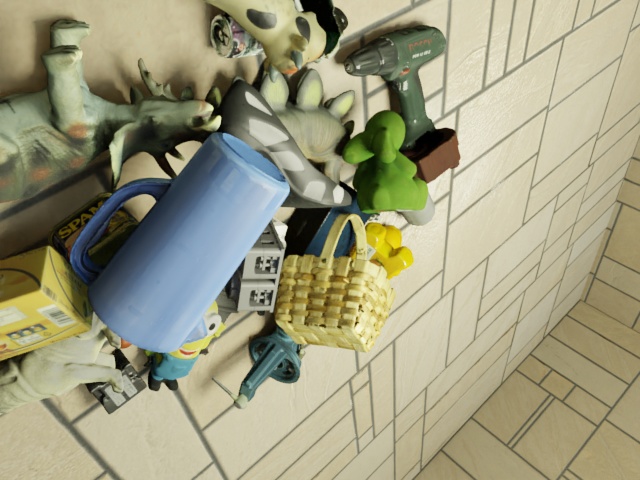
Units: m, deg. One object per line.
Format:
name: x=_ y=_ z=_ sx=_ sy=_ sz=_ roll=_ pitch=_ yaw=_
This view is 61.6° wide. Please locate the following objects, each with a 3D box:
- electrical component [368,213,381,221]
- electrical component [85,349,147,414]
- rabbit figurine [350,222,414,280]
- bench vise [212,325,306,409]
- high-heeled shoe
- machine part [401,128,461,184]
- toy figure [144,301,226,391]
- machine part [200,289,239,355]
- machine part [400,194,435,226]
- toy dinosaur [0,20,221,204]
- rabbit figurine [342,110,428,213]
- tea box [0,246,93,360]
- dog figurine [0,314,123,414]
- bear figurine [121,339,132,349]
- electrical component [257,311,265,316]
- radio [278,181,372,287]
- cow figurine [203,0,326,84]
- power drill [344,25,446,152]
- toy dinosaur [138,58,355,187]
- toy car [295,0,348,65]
electrical component: x=0.114 y=-0.085 z=1.110 sx=0.078 sy=0.045 sz=0.102 roll=-19 pitch=132 yaw=-38
electrical component: x=-0.325 y=0.238 z=0.866 sx=0.075 sy=0.048 sz=0.119 roll=-33 pitch=138 yaw=-26
rabbit figurine: x=0.134 y=0.034 z=1.168 sx=0.162 sy=0.122 sz=0.173 roll=-64 pitch=174 yaw=32
bench vise: x=-0.087 y=0.221 z=1.047 sx=0.240 sy=0.129 sz=0.223 roll=-48 pitch=168 yaw=-42
high-heeled shoe: x=-0.039 y=-0.120 z=0.735 sx=0.248 sy=0.086 sz=0.145 roll=4 pitch=88 yaw=-49
machine part: x=0.176 y=-0.152 z=1.019 sx=0.179 sy=0.180 sz=0.056 roll=-36 pitch=117 yaw=-24
toy figure: x=-0.232 y=0.163 z=0.886 sx=0.180 sy=0.089 sz=0.082 roll=-57 pitch=159 yaw=19
machine part: x=-0.190 y=0.142 z=0.952 sx=0.139 sy=0.039 sz=0.084 roll=-59 pitch=150 yaw=4
machine part: x=0.199 y=-0.087 z=1.155 sx=0.079 sy=0.079 sz=0.243 roll=-55 pitch=155 yaw=0
toy dinosaur: x=-0.313 y=-0.101 z=0.551 sx=0.405 sy=0.131 sz=0.191 roll=-24 pitch=134 yaw=-27
rabbit figurine: x=0.097 y=-0.131 z=0.884 sx=0.159 sy=0.121 sz=0.170 roll=0 pitch=88 yaw=-61
tea box: x=-0.360 y=0.080 z=0.613 sx=0.170 sy=0.068 sz=0.098 roll=-16 pitch=140 yaw=4
dog figurine: x=-0.368 y=0.139 z=0.705 sx=0.190 sy=0.121 sz=0.172 roll=-4 pitch=89 yaw=-28
bear figurine: x=-0.236 y=0.059 z=0.787 sx=0.196 sy=0.132 sz=0.120 roll=-36 pitch=179 yaw=21
electrical component: x=-0.119 y=0.089 z=0.967 sx=0.021 sy=0.063 sz=0.093 roll=-26 pitch=135 yaw=-33
radio: x=-0.002 y=-0.003 z=1.022 sx=0.229 sy=0.073 sz=0.131 roll=-57 pitch=146 yaw=7
cow figurine: x=-0.069 y=-0.277 z=0.639 sx=0.194 sy=0.086 sz=0.127 roll=26 pitch=69 yaw=-38
power drill: x=0.137 y=-0.266 z=0.956 sx=0.232 sy=0.086 sz=0.207 roll=-38 pitch=127 yaw=-28
toy dinosaur: x=-0.060 y=-0.163 z=0.805 sx=0.471 sy=0.105 sz=0.198 roll=-7 pitch=118 yaw=-48
toy car: x=-0.018 y=-0.335 z=0.746 sx=0.073 sy=0.056 sz=0.201 roll=-53 pitch=147 yaw=-13
